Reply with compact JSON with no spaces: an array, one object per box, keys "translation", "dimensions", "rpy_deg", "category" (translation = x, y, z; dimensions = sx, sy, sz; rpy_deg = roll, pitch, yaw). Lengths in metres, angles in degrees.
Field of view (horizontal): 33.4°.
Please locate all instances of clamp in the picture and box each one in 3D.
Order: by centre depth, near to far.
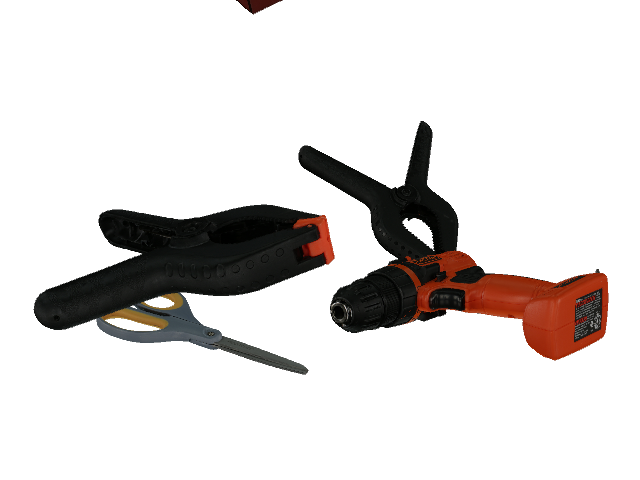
[{"translation":[-0.081,0.013,0.625],"dimensions":[0.172,0.039,0.120],"rpy_deg":[-4,34,23],"category":"clamp"},{"translation":[0.076,-0.042,1.143],"dimensions":[0.164,0.210,0.036],"rpy_deg":[-9,-36,-18],"category":"clamp"}]

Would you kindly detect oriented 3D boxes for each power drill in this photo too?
[{"translation":[0.125,0.050,0.877],"dimensions":[0.188,0.057,0.184],"rpy_deg":[10,17,39],"category":"power drill"}]

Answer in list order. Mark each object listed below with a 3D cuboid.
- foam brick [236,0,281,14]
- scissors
[{"translation":[-0.045,-0.246,0.941],"dimensions":[0.078,0.051,0.053],"rpy_deg":[-30,47,-14],"category":"foam brick"},{"translation":[-0.104,0.079,0.985],"dimensions":[0.202,0.016,0.096],"rpy_deg":[9,29,4],"category":"scissors"}]
